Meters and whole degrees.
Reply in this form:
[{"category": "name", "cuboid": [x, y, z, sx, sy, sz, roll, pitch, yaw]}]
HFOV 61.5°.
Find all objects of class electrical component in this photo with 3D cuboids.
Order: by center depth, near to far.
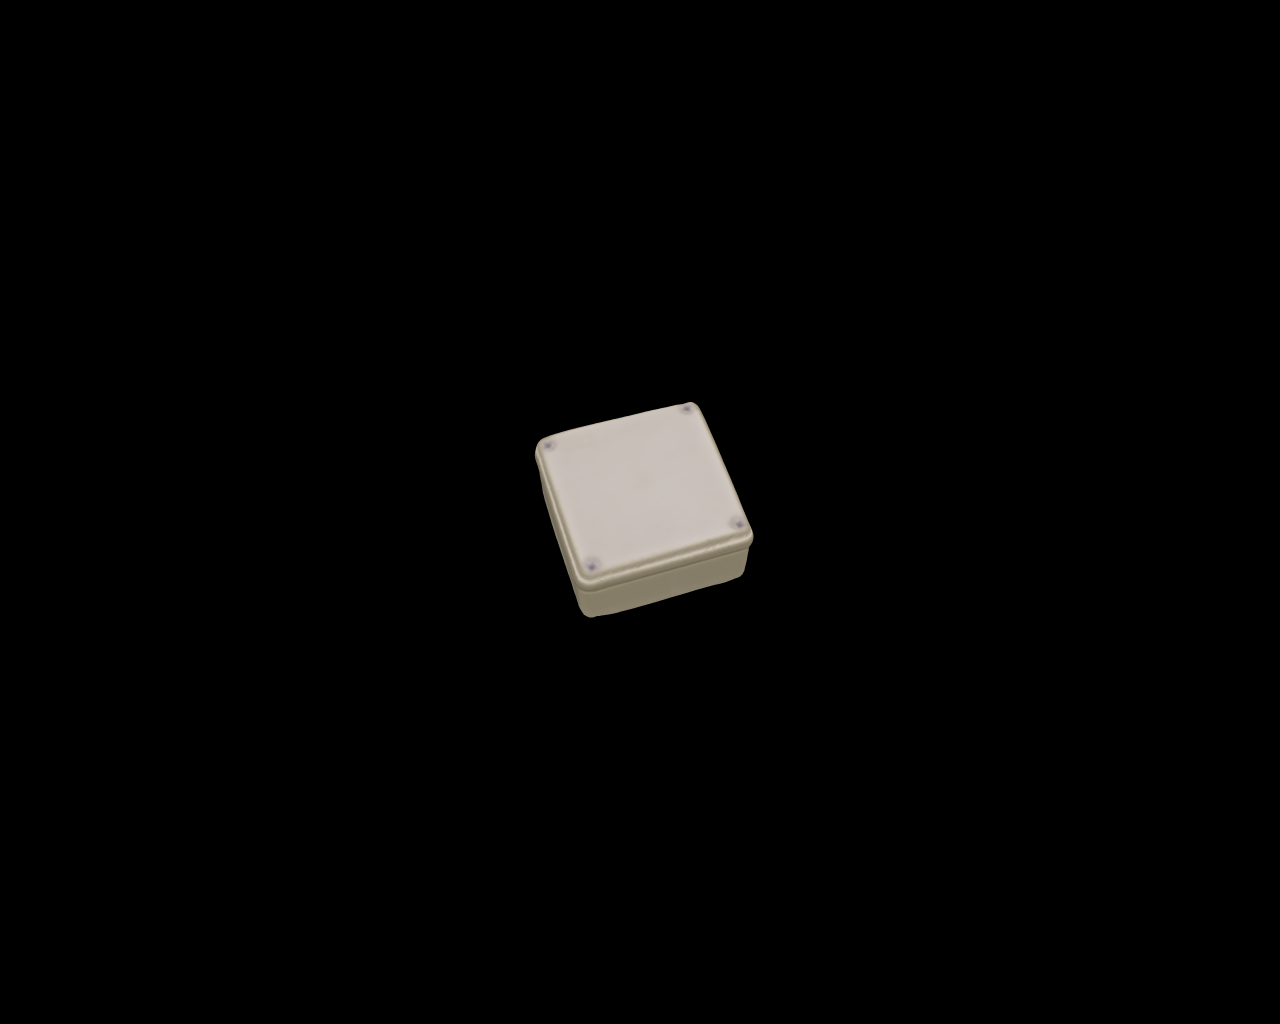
[{"category": "electrical component", "cuboid": [0.001, -0.003, 0.650, 0.109, 0.109, 0.056, -15, -32, -9]}]
